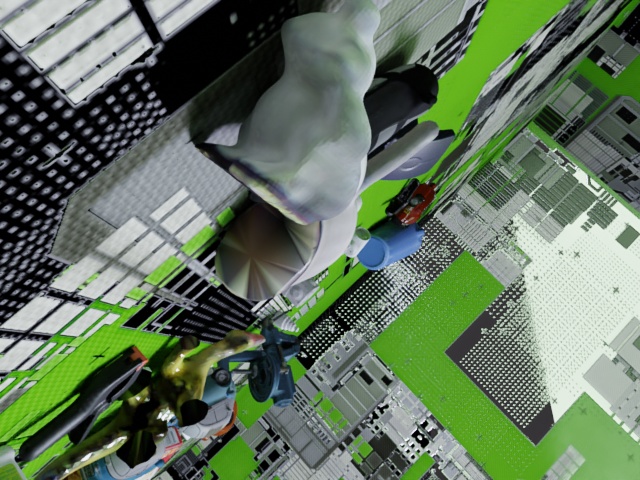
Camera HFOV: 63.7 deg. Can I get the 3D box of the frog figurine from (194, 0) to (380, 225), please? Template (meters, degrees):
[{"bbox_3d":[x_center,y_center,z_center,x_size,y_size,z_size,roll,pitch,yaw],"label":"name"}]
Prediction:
[{"bbox_3d":[-0.001,-0.098,0.392,0.160,0.121,0.138,-52,-158,-2],"label":"frog figurine"}]

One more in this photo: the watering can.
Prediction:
[{"bbox_3d":[0.002,-0.033,0.654,0.343,0.104,0.226,-45,170,20],"label":"watering can"}]

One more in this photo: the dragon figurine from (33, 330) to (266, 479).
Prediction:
[{"bbox_3d":[-0.271,0.267,0.848,0.413,0.123,0.240,-32,175,-14],"label":"dragon figurine"}]
